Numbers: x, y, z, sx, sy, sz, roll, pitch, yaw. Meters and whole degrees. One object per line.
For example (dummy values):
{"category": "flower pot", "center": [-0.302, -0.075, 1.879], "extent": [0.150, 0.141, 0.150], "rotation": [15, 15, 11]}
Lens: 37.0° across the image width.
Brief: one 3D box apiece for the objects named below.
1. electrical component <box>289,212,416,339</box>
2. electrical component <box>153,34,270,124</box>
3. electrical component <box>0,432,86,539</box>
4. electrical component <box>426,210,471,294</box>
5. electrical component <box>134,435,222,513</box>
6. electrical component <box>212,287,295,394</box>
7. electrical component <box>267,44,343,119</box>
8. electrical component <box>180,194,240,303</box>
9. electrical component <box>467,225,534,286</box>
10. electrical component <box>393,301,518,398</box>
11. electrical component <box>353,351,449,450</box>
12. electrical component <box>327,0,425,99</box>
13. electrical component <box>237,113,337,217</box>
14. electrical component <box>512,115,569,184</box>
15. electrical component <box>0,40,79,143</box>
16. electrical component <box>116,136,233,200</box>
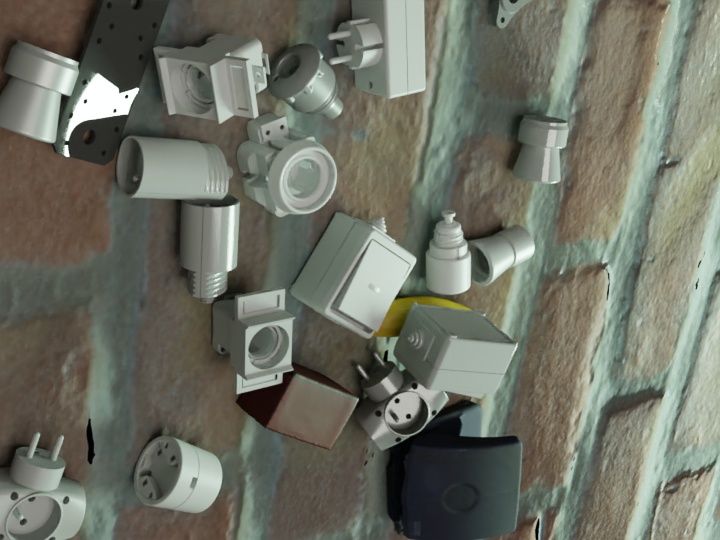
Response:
{"category": "electrical component", "center": [0.000, 0.000, 0.891], "extent": [0.062, 0.061, 0.096], "rotation": [32, 87, -41]}
{"category": "electrical component", "center": [-0.101, -0.136, 0.754], "extent": [0.064, 0.081, 0.042], "rotation": [-43, 138, -47]}
{"category": "electrical component", "center": [-0.239, 0.155, 0.783], "extent": [0.077, 0.044, 0.079], "rotation": [16, 98, -40]}
{"category": "electrical component", "center": [0.079, -0.015, 0.959], "extent": [0.040, 0.040, 0.078], "rotation": [-17, 117, -32]}
{"category": "electrical component", "center": [-0.143, 0.164, 0.854], "extent": [0.047, 0.055, 0.055], "rotation": [29, 89, -45]}
{"category": "electrical component", "center": [-0.086, 0.051, 0.844], "extent": [0.042, 0.064, 0.081], "rotation": [-10, 114, -35]}
{"category": "electrical component", "center": [-0.037, -0.138, 0.819], "extent": [0.048, 0.048, 0.062], "rotation": [-57, 138, -4]}
{"category": "electrical component", "center": [-0.114, -0.014, 0.810], "extent": [0.043, 0.043, 0.081], "rotation": [-9, 113, -35]}
{"category": "electrical component", "center": [0.130, -0.016, 0.997], "extent": [0.065, 0.044, 0.044], "rotation": [-24, 121, -33]}
{"category": "electrical component", "center": [0.075, 0.071, 0.930], "extent": [0.096, 0.062, 0.061], "rotation": [8, 113, -35]}
{"category": "electrical component", "center": [0.027, 0.109, 0.963], "extent": [0.077, 0.044, 0.079], "rotation": [-37, 107, -3]}
{"category": "electrical component", "center": [0.007, -0.177, 0.833], "extent": [0.076, 0.047, 0.083], "rotation": [-18, 118, -31]}
{"category": "electrical component", "center": [-0.055, -0.075, 0.821], "extent": [0.058, 0.057, 0.078], "rotation": [-26, 122, -27]}
{"category": "electrical component", "center": [0.165, -0.111, 0.983], "extent": [0.045, 0.045, 0.055], "rotation": [-6, 111, -36]}
{"category": "electrical component", "center": [-0.210, -0.115, 0.695], "extent": [0.045, 0.045, 0.055], "rotation": [16, 97, -40]}
{"category": "electrical component", "center": [-0.129, -0.072, 0.775], "extent": [0.081, 0.043, 0.043], "rotation": [0, 108, -38]}
